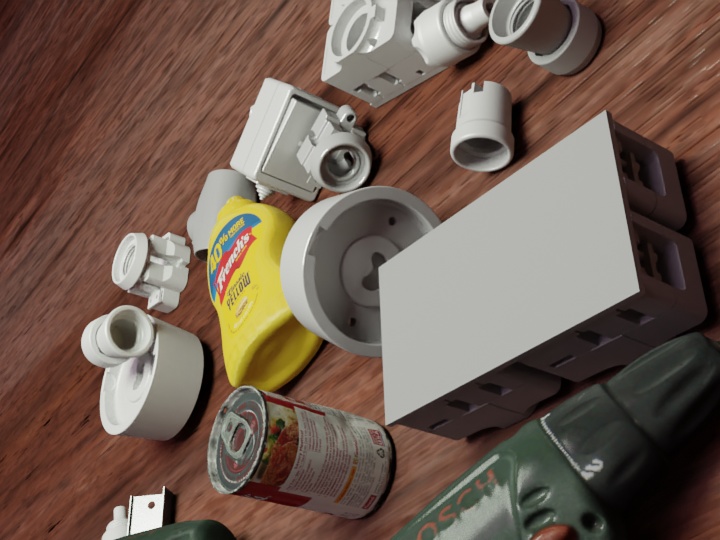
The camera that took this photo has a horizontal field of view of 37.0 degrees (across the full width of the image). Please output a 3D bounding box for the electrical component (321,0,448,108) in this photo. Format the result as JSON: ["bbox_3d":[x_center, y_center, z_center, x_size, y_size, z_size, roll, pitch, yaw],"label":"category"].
[{"bbox_3d":[0.022,-0.215,0.823,0.089,0.062,0.150,-21,56,50],"label":"electrical component"}]

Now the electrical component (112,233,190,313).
[{"bbox_3d":[-0.205,-0.003,1.052,0.058,0.057,0.078,-30,50,46],"label":"electrical component"}]

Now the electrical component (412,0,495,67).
[{"bbox_3d":[0.069,-0.168,0.744,0.062,0.043,0.043,-20,57,49],"label":"electrical component"}]

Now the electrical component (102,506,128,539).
[{"bbox_3d":[-0.211,0.237,0.951,0.035,0.035,0.061,-51,34,28],"label":"electrical component"}]

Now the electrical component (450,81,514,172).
[{"bbox_3d":[0.080,-0.093,0.692,0.040,0.040,0.046,-29,44,46],"label":"electrical component"}]

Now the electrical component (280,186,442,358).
[{"bbox_3d":[0.000,0.000,0.700,0.060,0.108,0.108,6,78,63],"label":"electrical component"}]

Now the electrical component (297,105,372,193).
[{"bbox_3d":[-0.018,-0.089,0.830,0.066,0.048,0.055,-58,26,18],"label":"electrical component"}]

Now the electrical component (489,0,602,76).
[{"bbox_3d":[0.113,-0.148,0.654,0.045,0.055,0.045,-33,47,45],"label":"electrical component"}]

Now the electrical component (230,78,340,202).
[{"bbox_3d":[-0.059,-0.100,0.880,0.061,0.062,0.096,32,100,57],"label":"electrical component"}]

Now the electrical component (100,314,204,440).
[{"bbox_3d":[-0.179,0.099,0.952,0.108,0.060,0.108,-32,48,44],"label":"electrical component"}]

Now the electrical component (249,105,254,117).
[{"bbox_3d":[-0.075,-0.112,0.930,0.048,0.048,0.062,7,86,57],"label":"electrical component"}]

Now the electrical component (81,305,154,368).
[{"bbox_3d":[-0.207,0.058,0.916,0.055,0.045,0.045,-23,55,50],"label":"electrical component"}]

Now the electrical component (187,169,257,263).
[{"bbox_3d":[-0.131,-0.042,0.975,0.079,0.043,0.077,-21,56,51],"label":"electrical component"}]

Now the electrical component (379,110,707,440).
[{"bbox_3d":[0.093,0.013,0.592,0.186,0.060,0.105,-35,46,43],"label":"electrical component"}]
